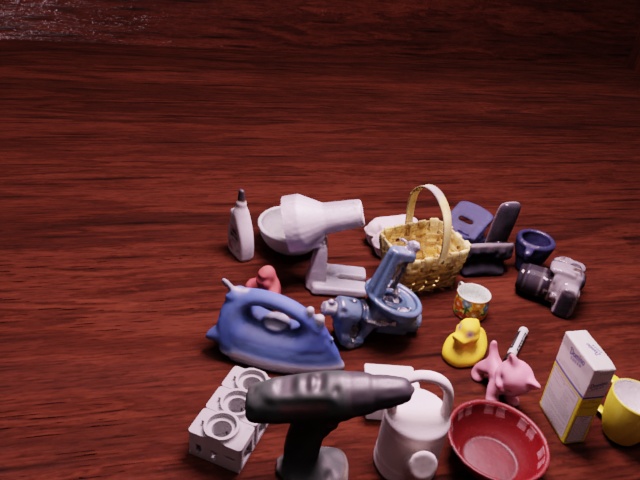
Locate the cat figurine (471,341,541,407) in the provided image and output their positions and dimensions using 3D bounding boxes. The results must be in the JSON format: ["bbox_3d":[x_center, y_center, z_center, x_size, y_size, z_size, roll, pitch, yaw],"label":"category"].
[{"bbox_3d":[0.331,0.236,1.017,0.067,0.118,0.127,-3,34,-14],"label":"cat figurine"}]

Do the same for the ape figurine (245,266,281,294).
[{"bbox_3d":[-0.112,0.092,1.179,0.076,0.092,0.077,-21,42,-35],"label":"ape figurine"}]

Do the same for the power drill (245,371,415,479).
[{"bbox_3d":[0.007,0.268,0.824,0.229,0.208,0.075,4,33,-4],"label":"power drill"}]

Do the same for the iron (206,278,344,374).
[{"bbox_3d":[-0.072,0.153,1.048,0.258,0.141,0.119,13,33,9],"label":"iron"}]

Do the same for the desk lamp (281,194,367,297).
[{"bbox_3d":[0.011,0.004,1.225,0.203,0.214,0.118,5,33,-3],"label":"desk lamp"}]

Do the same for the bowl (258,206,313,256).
[{"bbox_3d":[-0.067,-0.012,1.363,0.167,0.075,0.167,5,33,-3],"label":"bowl"}]

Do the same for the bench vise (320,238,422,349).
[{"bbox_3d":[0.114,0.106,1.082,0.208,0.220,0.121,-17,40,-31],"label":"bench vise"}]

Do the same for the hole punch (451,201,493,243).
[{"bbox_3d":[0.375,-0.036,1.467,0.108,0.091,0.101,31,40,32],"label":"hole punch"}]

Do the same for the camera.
[{"bbox_3d":[0.522,0.085,1.299,0.136,0.101,0.143,19,35,18],"label":"camera"}]

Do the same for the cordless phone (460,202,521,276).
[{"bbox_3d":[0.389,-0.013,1.347,0.148,0.185,0.094,-4,35,-16],"label":"cordless phone"}]

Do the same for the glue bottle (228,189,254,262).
[{"bbox_3d":[-0.179,-0.039,1.294,0.037,0.173,0.077,-19,41,-33],"label":"glue bottle"}]

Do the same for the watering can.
[{"bbox_3d":[0.146,0.275,0.852,0.101,0.194,0.172,-6,35,-18],"label":"watering can"}]

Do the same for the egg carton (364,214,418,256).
[{"bbox_3d":[0.190,-0.010,1.413,0.150,0.069,0.107,-7,35,-20],"label":"egg carton"}]

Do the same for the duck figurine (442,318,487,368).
[{"bbox_3d":[0.288,0.189,1.111,0.105,0.086,0.077,-21,42,-35],"label":"duck figurine"}]

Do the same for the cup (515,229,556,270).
[{"bbox_3d":[0.502,0.040,1.370,0.091,0.095,0.118,23,36,23],"label":"cup"}]
